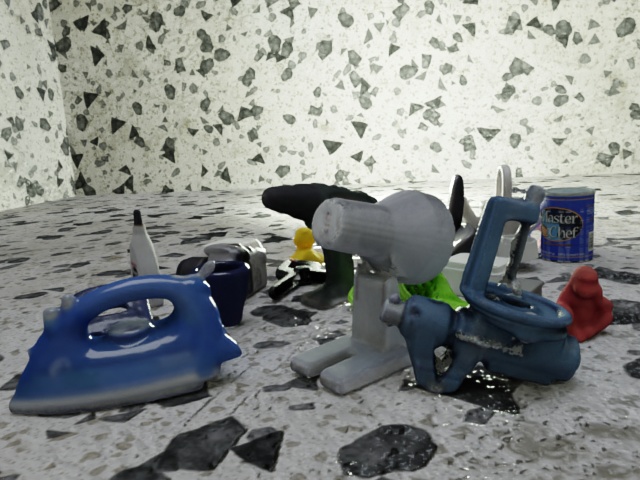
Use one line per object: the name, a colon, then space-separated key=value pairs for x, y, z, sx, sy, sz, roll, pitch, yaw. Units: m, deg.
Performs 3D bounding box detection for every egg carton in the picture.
egg carton: x=-0.191 y=0.038 z=1.219 sx=0.107 sy=0.069 sz=0.151 roll=2 pitch=12 yaw=26

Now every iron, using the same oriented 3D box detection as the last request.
iron: x=-0.230 y=0.109 z=0.672 sx=0.259 sy=0.141 sz=0.118 roll=-8 pitch=12 yaw=-22

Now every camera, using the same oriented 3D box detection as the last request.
camera: x=-0.185 y=0.052 z=1.058 sx=0.136 sy=0.101 sz=0.143 roll=1 pitch=12 yaw=22

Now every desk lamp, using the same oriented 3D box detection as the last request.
desk lamp: x=0.066 y=0.048 z=0.698 sx=0.204 sy=0.213 sz=0.117 roll=-13 pitch=14 yaw=-40

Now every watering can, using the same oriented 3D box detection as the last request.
watering can: x=0.384 y=-0.064 z=1.226 sx=0.173 sy=0.194 sz=0.100 roll=-6 pitch=11 yaw=-12

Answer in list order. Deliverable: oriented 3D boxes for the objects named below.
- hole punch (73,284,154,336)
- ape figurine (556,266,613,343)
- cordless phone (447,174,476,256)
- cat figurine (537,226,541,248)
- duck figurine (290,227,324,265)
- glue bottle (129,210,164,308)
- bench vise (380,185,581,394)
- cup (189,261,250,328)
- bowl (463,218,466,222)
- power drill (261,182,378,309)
hole punch: x=-0.285 y=0.114 z=0.798 sx=0.109 sy=0.091 sz=0.100 roll=-9 pitch=12 yaw=-24
ape figurine: x=0.348 y=0.080 z=0.759 sx=0.077 sy=0.092 sz=0.076 roll=-2 pitch=11 yaw=8
cordless phone: x=0.266 y=-0.034 z=1.132 sx=0.094 sy=0.185 sz=0.147 roll=-3 pitch=11 yaw=6
cat figurine: x=0.519 y=-0.042 z=1.270 sx=0.127 sy=0.118 sz=0.067 roll=0 pitch=12 yaw=19
duck figurine: x=-0.032 y=0.016 z=1.239 sx=0.077 sy=0.086 sz=0.104 roll=-6 pitch=11 yaw=-10
glue bottle: x=-0.316 y=0.031 z=1.020 sx=0.037 sy=0.173 sz=0.077 roll=-12 pitch=14 yaw=-37
bench vise: x=0.174 y=0.054 z=0.611 sx=0.207 sy=0.220 sz=0.121 roll=-6 pitch=11 yaw=-11
cup: x=-0.154 y=0.084 z=0.898 sx=0.092 sy=0.095 sz=0.117 roll=-6 pitch=11 yaw=-13
bowl: x=0.265 y=-0.018 z=1.343 sx=0.167 sy=0.075 sz=0.167 roll=-3 pitch=11 yaw=1
power drill: x=0.009 y=0.003 z=0.963 sx=0.230 sy=0.208 sz=0.075 roll=-12 pitch=14 yaw=-37
